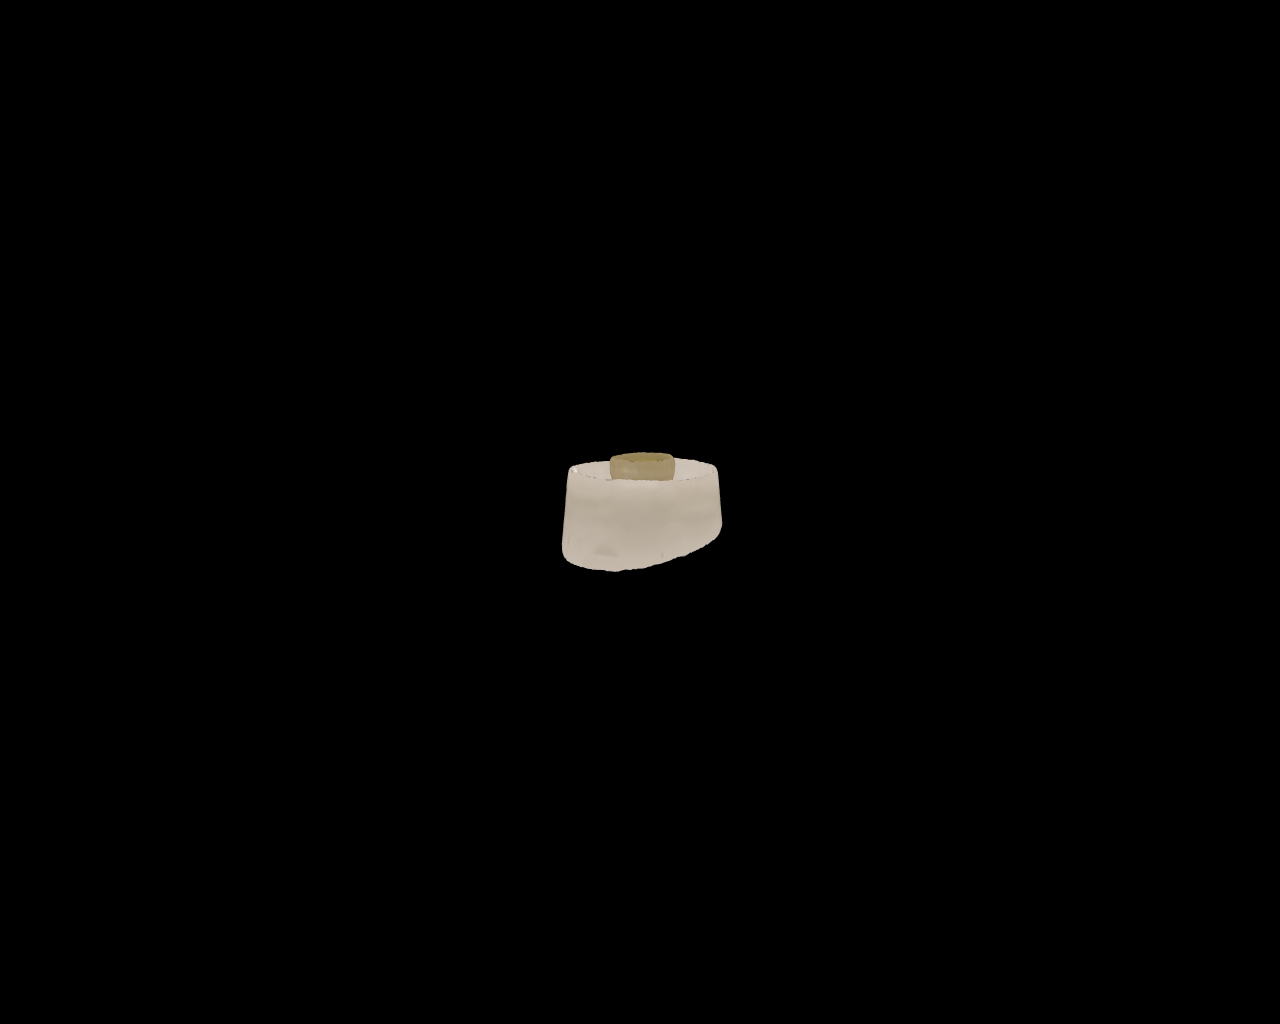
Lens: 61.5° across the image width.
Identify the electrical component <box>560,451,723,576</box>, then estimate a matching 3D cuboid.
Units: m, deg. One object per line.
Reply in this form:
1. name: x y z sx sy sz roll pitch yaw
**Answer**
1. electrical component: 0.001 -0.003 0.650 0.099 0.064 0.099 0 11 0
